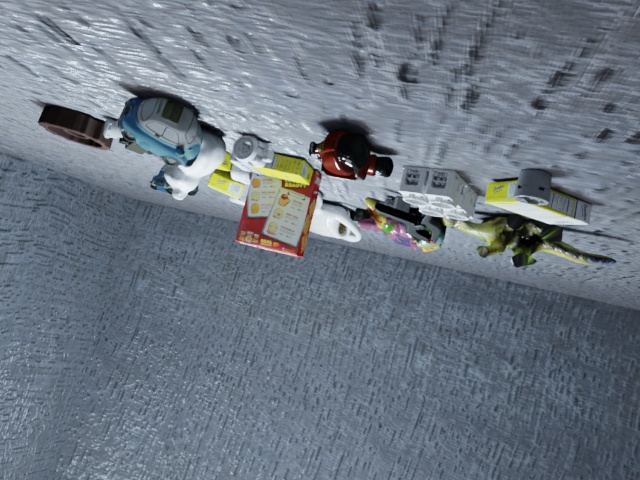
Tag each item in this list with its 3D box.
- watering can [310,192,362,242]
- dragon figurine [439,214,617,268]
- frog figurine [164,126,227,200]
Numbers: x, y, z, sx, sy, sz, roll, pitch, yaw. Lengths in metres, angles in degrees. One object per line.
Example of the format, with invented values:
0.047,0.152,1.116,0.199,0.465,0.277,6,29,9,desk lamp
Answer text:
0.005,-0.085,1.695,0.225,0.105,0.342,13,162,38,watering can
0.483,-0.014,1.282,0.410,0.121,0.245,16,-168,-4,dragon figurine
-0.271,-0.162,1.099,0.123,0.160,0.136,11,174,8,frog figurine
